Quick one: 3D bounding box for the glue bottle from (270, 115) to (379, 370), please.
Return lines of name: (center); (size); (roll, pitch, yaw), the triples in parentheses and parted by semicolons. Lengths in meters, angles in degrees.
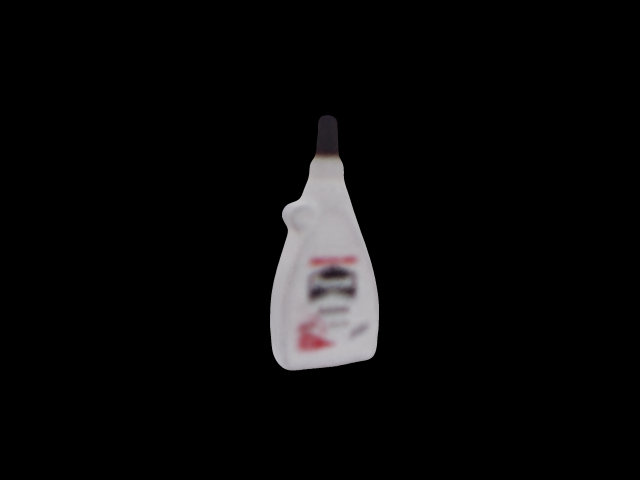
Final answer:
glue bottle: (0.004, 0.001, 0.400); (0.078, 0.173, 0.037); (-4, 10, -23)
